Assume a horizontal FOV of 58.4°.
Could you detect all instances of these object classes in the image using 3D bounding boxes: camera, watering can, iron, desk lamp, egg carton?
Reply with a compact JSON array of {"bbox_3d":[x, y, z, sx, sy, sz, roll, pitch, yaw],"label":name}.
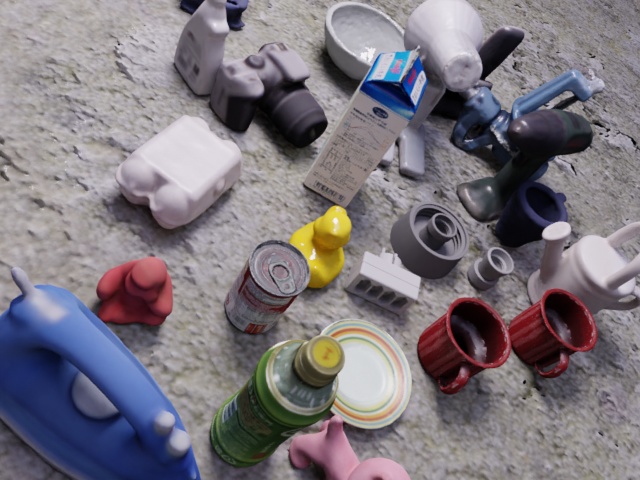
[{"bbox_3d":[-0.058,-0.201,0.811,0.143,0.100,0.136,-27,73,-38],"label":"camera"},{"bbox_3d":[0.393,0.041,0.821,0.173,0.193,0.101,15,53,-18],"label":"watering can"},{"bbox_3d":[-0.179,0.133,0.490,0.258,0.141,0.119,41,49,3],"label":"iron"},{"bbox_3d":[0.170,-0.241,0.884,0.118,0.213,0.203,18,52,-16],"label":"desk lamp"},{"bbox_3d":[-0.165,-0.083,0.694,0.107,0.069,0.150,37,49,-1],"label":"egg carton"}]

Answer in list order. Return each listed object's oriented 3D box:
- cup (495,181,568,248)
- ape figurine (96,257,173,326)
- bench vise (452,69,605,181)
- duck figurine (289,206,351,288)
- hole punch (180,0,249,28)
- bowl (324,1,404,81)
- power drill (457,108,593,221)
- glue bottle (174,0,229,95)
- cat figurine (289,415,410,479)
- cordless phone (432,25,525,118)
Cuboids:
[{"bbox_3d":[0.331,-0.035,0.906,0.118,0.095,0.091,-22,70,-37],"label":"cup"},{"bbox_3d":[-0.180,0.047,0.581,0.078,0.092,0.076,41,49,3],"label":"ape figurine"},{"bbox_3d":[0.336,-0.207,0.944,0.208,0.219,0.121,18,52,-16],"label":"bench vise"},{"bbox_3d":[0.007,0.003,0.715,0.077,0.086,0.104,27,50,-8],"label":"duck figurine"},{"bbox_3d":[-0.157,-0.408,0.907,0.109,0.091,0.101,15,53,-18],"label":"hole punch"},{"bbox_3d":[0.074,-0.326,0.983,0.168,0.074,0.167,14,53,-19],"label":"bowl"},{"bbox_3d":[0.309,-0.120,0.878,0.230,0.208,0.075,-18,68,-35],"label":"power drill"},{"bbox_3d":[-0.150,-0.282,0.770,0.037,0.173,0.078,-22,70,-37],"label":"glue bottle"},{"bbox_3d":[0.040,0.228,0.556,0.067,0.117,0.127,-22,70,-37],"label":"cat figurine"},{"bbox_3d":[0.249,-0.308,0.990,0.148,0.185,0.094,1,58,-27],"label":"cordless phone"}]
